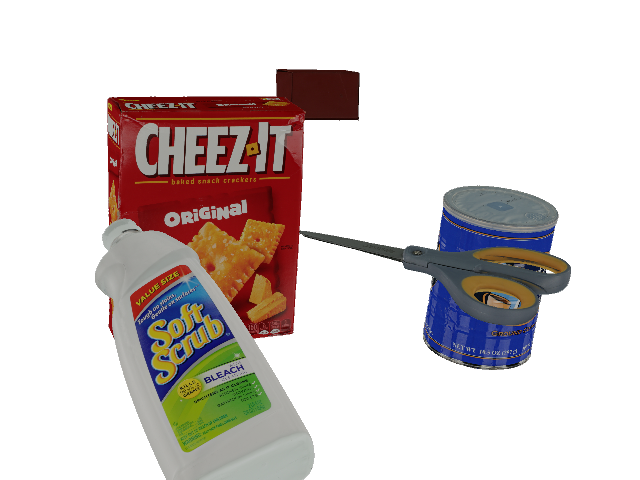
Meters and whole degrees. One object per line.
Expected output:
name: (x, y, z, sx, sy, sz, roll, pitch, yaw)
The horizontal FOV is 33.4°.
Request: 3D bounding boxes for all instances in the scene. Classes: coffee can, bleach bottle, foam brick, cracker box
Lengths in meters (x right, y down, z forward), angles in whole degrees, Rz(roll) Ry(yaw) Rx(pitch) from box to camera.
coffee can: (0.153, 0.032, 0.975, 0.103, 0.140, 0.103, 5, 22, -2)
bleach bottle: (-0.104, 0.077, 0.754, 0.102, 0.068, 0.251, -24, 51, -17)
foam brick: (-0.003, -0.154, 1.129, 0.078, 0.051, 0.053, -2, 12, -19)
cracker box: (-0.102, -0.016, 0.942, 0.164, 0.214, 0.072, -3, 19, -20)

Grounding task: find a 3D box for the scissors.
scissors: (0.072, 0.023, 0.750, 0.202, 0.016, 0.096, 4, 29, 12)
